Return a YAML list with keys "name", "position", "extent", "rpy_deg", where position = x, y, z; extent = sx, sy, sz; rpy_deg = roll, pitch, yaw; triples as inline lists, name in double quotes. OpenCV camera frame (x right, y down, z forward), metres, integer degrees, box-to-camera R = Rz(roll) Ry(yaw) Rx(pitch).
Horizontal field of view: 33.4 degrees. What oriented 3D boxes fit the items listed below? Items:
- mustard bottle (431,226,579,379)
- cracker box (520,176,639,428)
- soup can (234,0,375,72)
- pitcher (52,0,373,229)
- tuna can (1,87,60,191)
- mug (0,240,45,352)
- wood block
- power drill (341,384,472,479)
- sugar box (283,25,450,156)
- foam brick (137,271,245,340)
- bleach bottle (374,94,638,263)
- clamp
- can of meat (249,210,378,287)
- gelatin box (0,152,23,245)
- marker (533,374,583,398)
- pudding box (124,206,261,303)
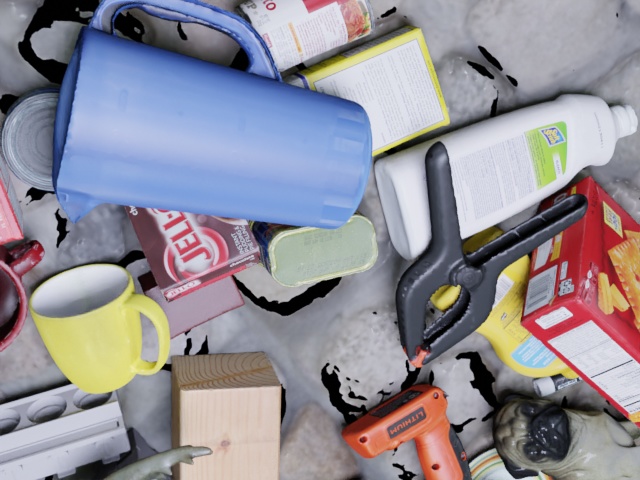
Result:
- name: "mustard bottle"
  position: [0.203, 0.077, 1.036]
  extent: [0.191, 0.058, 0.096]
  rpy_deg: [39, 92, -19]
- name: "cracker box"
  position: [0.291, 0.068, 1.001]
  extent: [0.213, 0.164, 0.072]
  rpy_deg: [39, 133, -19]
- name: "soup can"
  position: [-0.013, -0.187, 0.909]
  extent: [0.102, 0.068, 0.068]
  rpy_deg: [-25, 109, -6]
- name: "pitcher"
  position: [-0.084, -0.090, 0.846]
  extent: [0.242, 0.145, 0.149]
  rpy_deg: [9, 136, -18]
- name: "tuna can"
  position: [-0.225, -0.085, 0.899]
  extent: [0.086, 0.034, 0.086]
  rpy_deg: [-3, 105, -13]
- name: "mug"
  position: [-0.282, 0.037, 0.891]
  extent: [0.117, 0.081, 0.093]
  rpy_deg: [-37, 110, -3]
- name: "wood block"
  position: [-0.088, 0.217, 0.982]
  extent: [0.090, 0.090, 0.206]
  rpy_deg: [-1, 104, -13]
- name: "power drill"
  position: [0.096, 0.248, 1.023]
  extent: [0.184, 0.057, 0.187]
  rpy_deg: [-30, 97, -20]
- name: "sugar box"
  position: [0.019, -0.114, 0.948]
  extent: [0.176, 0.048, 0.093]
  rpy_deg: [-22, 108, -4]
- name: "foam brick"
  position: [-0.116, 0.045, 0.951]
  extent: [0.078, 0.051, 0.053]
  rpy_deg: [-25, 108, -7]
- name: "bleach bottle"
  position: [0.181, -0.067, 0.993]
  extent: [0.250, 0.068, 0.102]
  rpy_deg: [-20, 111, -11]
- name: "clamp"
  position: [0.119, 0.017, 0.944]
  extent: [0.164, 0.036, 0.210]
  rpy_deg: [25, 109, -24]
- name: "can of meat"
  position: [-0.006, 0.001, 0.950]
  extent: [0.102, 0.084, 0.057]
  rpy_deg: [-13, 106, -11]
- name: "gelatin box"
  position: [-0.268, -0.039, 0.871]
  extent: [0.030, 0.089, 0.073]
  rpy_deg: [-19, 108, -9]
- name: "marker"
  position: [0.276, 0.131, 1.089]
  extent: [0.121, 0.020, 0.020]
  rpy_deg: [-20, 108, -8]
- name: "pudding box"
  position: [-0.113, -0.015, 0.914]
  extent: [0.090, 0.039, 0.113]
  rpy_deg: [-24, 69, -8]
